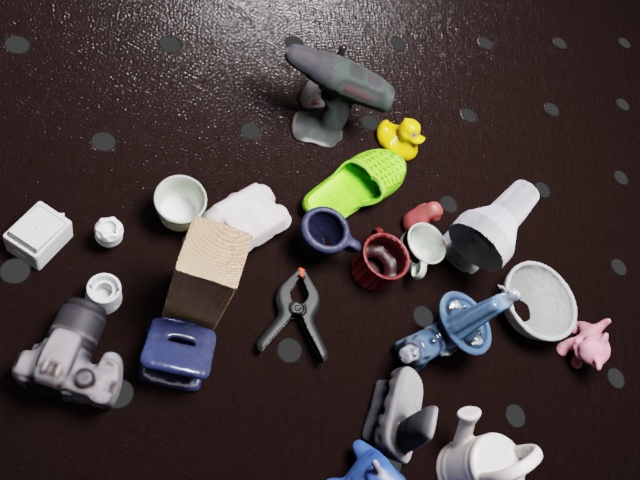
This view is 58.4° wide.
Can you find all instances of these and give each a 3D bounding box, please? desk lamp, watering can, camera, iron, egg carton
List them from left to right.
[{"bbox_3d":[-0.343,0.157,0.820,0.143,0.100,0.137,20,59,-11],"label":"camera"},{"bbox_3d":[-0.130,-0.035,1.018,0.151,0.069,0.107,-35,81,-31],"label":"egg carton"},{"bbox_3d":[0.136,0.418,0.853,0.258,0.141,0.119,43,58,3],"label":"iron"},{"bbox_3d":[0.318,-0.019,1.102,0.118,0.213,0.204,44,58,4],"label":"desk lamp"},{"bbox_3d":[0.268,0.353,0.907,0.173,0.194,0.101,43,58,3],"label":"watering can"}]

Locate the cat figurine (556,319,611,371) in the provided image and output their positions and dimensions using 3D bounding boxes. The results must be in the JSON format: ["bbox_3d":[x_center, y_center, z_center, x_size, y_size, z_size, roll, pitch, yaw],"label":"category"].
[{"bbox_3d":[0.538,0.204,1.134,0.067,0.117,0.128,44,58,4],"label":"cat figurine"}]

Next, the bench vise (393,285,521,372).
[{"bbox_3d":[0.239,0.160,0.978,0.121,0.219,0.208,45,58,5],"label":"bench vise"}]

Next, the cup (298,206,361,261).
[{"bbox_3d":[0.010,0.004,1.039,0.118,0.095,0.092,25,58,-8],"label":"cup"}]

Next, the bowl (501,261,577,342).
[{"bbox_3d":[0.425,0.132,1.151,0.168,0.074,0.167,9,62,-17],"label":"bowl"}]

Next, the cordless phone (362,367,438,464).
[{"bbox_3d":[0.150,0.268,0.908,0.094,0.185,0.147,22,59,-10],"label":"cordless phone"}]

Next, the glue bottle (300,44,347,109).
[{"bbox_3d":[0.018,-0.335,1.166,0.078,0.173,0.037,-18,72,-28],"label":"glue bottle"}]

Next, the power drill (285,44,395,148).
[{"bbox_3d":[0.017,-0.274,1.115,0.230,0.208,0.075,9,62,-17],"label":"power drill"}]

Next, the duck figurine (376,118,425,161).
[{"bbox_3d":[0.178,-0.229,1.228,0.104,0.086,0.078,37,57,0],"label":"duck figurine"}]

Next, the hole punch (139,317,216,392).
[{"bbox_3d":[-0.217,0.167,0.870,0.109,0.091,0.101,16,60,-14],"label":"hole punch"}]

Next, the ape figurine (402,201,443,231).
[{"bbox_3d":[0.213,-0.044,1.145,0.076,0.092,0.078,20,59,-11],"label":"ape figurine"}]
